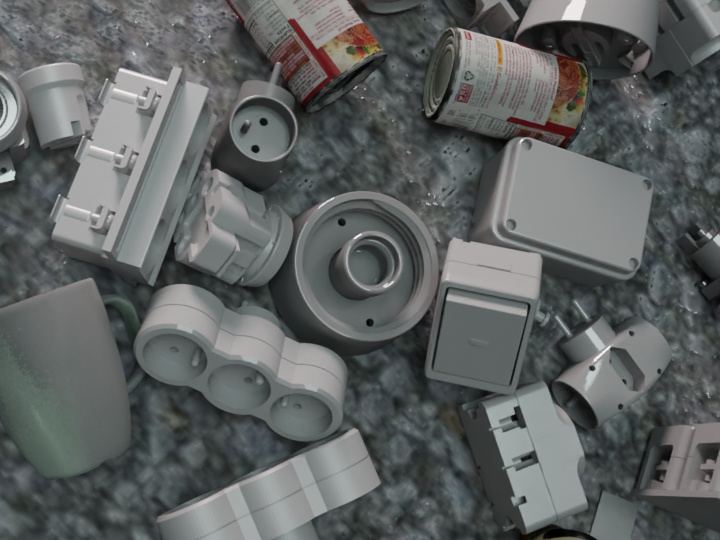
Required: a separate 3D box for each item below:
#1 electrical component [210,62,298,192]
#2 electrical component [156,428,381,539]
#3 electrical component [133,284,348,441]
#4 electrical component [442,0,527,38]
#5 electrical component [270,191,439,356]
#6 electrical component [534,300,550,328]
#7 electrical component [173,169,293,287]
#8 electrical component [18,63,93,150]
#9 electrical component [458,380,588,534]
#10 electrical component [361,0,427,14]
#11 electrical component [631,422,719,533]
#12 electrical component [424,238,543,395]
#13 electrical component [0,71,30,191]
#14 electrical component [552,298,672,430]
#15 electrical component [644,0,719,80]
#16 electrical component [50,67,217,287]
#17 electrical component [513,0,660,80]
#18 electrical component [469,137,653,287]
[{"bbox_3d":[-0.065,-0.097,0.700,0.043,0.077,0.079,18,75,-13],"label":"electrical component"},{"bbox_3d":[-0.049,0.159,0.669,0.138,0.052,0.073,-22,86,-19],"label":"electrical component"},{"bbox_3d":[-0.071,0.048,0.685,0.138,0.052,0.073,27,37,-15],"label":"electrical component"},{"bbox_3d":[0.091,-0.213,0.787,0.064,0.042,0.081,-36,92,-23],"label":"electrical component"},{"bbox_3d":[0.000,0.000,0.707,0.108,0.060,0.108,3,79,-18],"label":"electrical component"},{"bbox_3d":[0.097,0.015,0.745,0.078,0.040,0.040,32,73,-8],"label":"electrical component"},{"bbox_3d":[-0.080,-0.023,0.687,0.057,0.078,0.058,27,116,-29],"label":"electrical component"},{"bbox_3d":[-0.192,-0.104,0.685,0.040,0.040,0.046,-15,89,-18],"label":"electrical component"},{"bbox_3d":[0.113,0.124,0.724,0.056,0.050,0.089,-17,85,-18],"label":"electrical component"},{"bbox_3d":[0.022,-0.218,0.760,0.078,0.058,0.057,-10,80,-18],"label":"electrical component"},{"bbox_3d":[0.301,0.161,0.743,0.186,0.105,0.060,24,74,-11],"label":"electrical component"},{"bbox_3d":[0.079,0.038,0.701,0.062,0.096,0.061,11,33,6],"label":"electrical component"},{"bbox_3d":[-0.234,-0.092,0.660,0.058,0.057,0.078,-15,84,-18],"label":"electrical component"},{"bbox_3d":[0.166,0.058,0.756,0.077,0.043,0.079,-37,92,-19],"label":"electrical component"},{"bbox_3d":[0.282,-0.211,0.817,0.150,0.089,0.061,-33,90,-19],"label":"electrical component"},{"bbox_3d":[-0.142,-0.060,0.674,0.063,0.078,0.121,17,75,4],"label":"electrical component"},{"bbox_3d":[0.164,-0.172,0.771,0.099,0.099,0.064,24,68,-11],"label":"electrical component"},{"bbox_3d":[0.143,-0.040,0.761,0.113,0.057,0.078,16,76,-13],"label":"electrical component"}]
